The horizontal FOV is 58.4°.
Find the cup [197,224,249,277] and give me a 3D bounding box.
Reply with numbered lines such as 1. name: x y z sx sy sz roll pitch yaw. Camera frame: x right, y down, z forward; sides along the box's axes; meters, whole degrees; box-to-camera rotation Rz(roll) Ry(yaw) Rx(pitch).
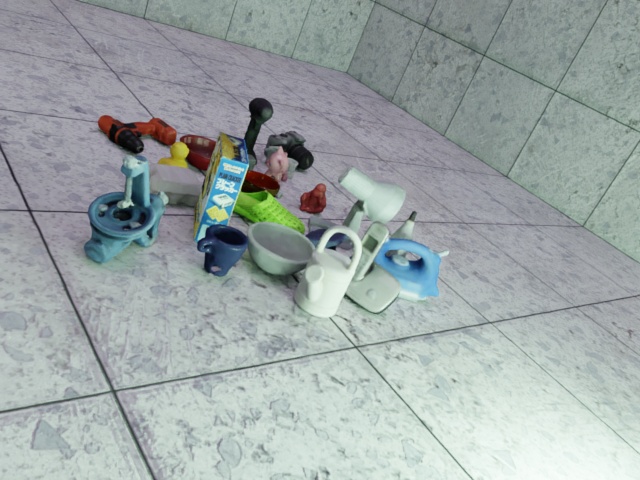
1. cup: -0.212 0.029 1.177 0.091 0.095 0.118 38 28 27

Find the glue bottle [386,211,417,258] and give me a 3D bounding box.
1. glue bottle: 0.218 -0.002 1.528 0.037 0.173 0.078 10 28 -28

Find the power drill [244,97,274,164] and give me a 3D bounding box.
1. power drill: -0.203 -0.350 1.802 0.076 0.208 0.229 14 26 -20

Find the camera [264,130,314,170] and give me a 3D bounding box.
1. camera: -0.091 -0.304 1.939 0.144 0.101 0.136 -4 37 -46

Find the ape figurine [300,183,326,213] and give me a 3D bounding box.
1. ape figurine: -0.011 -0.124 1.663 0.077 0.092 0.076 34 27 21

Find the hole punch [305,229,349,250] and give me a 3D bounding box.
1. hole punch: 0.013 0.005 1.430 0.101 0.091 0.109 30 25 13

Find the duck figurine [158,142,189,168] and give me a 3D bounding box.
1. duck figurine: -0.385 -0.220 1.528 0.077 0.086 0.105 28 25 10

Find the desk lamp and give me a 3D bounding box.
1. desk lamp: 0.099 -0.085 1.538 0.203 0.213 0.118 18 25 -13

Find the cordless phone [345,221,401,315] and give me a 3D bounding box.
1. cordless phone: 0.129 0.062 1.307 0.147 0.185 0.094 36 27 24

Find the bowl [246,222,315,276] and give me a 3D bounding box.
1. bowl: -0.097 0.031 1.301 0.167 0.075 0.167 20 25 -9

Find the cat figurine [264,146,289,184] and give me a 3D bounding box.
1. cat figurine: -0.125 -0.231 1.744 0.067 0.118 0.128 25 25 3

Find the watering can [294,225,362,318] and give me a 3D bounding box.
1. watering can: 0.022 0.062 1.202 0.101 0.194 0.173 23 25 -3

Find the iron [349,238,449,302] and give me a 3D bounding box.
1. iron: 0.192 0.052 1.436 0.259 0.141 0.118 17 25 -14

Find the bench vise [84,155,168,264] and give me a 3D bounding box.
1. bench vise: -0.366 -0.080 1.109 0.121 0.219 0.207 20 25 -8

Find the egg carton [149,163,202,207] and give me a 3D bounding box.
1. egg carton: -0.361 -0.134 1.400 0.151 0.069 0.107 4 32 -37
